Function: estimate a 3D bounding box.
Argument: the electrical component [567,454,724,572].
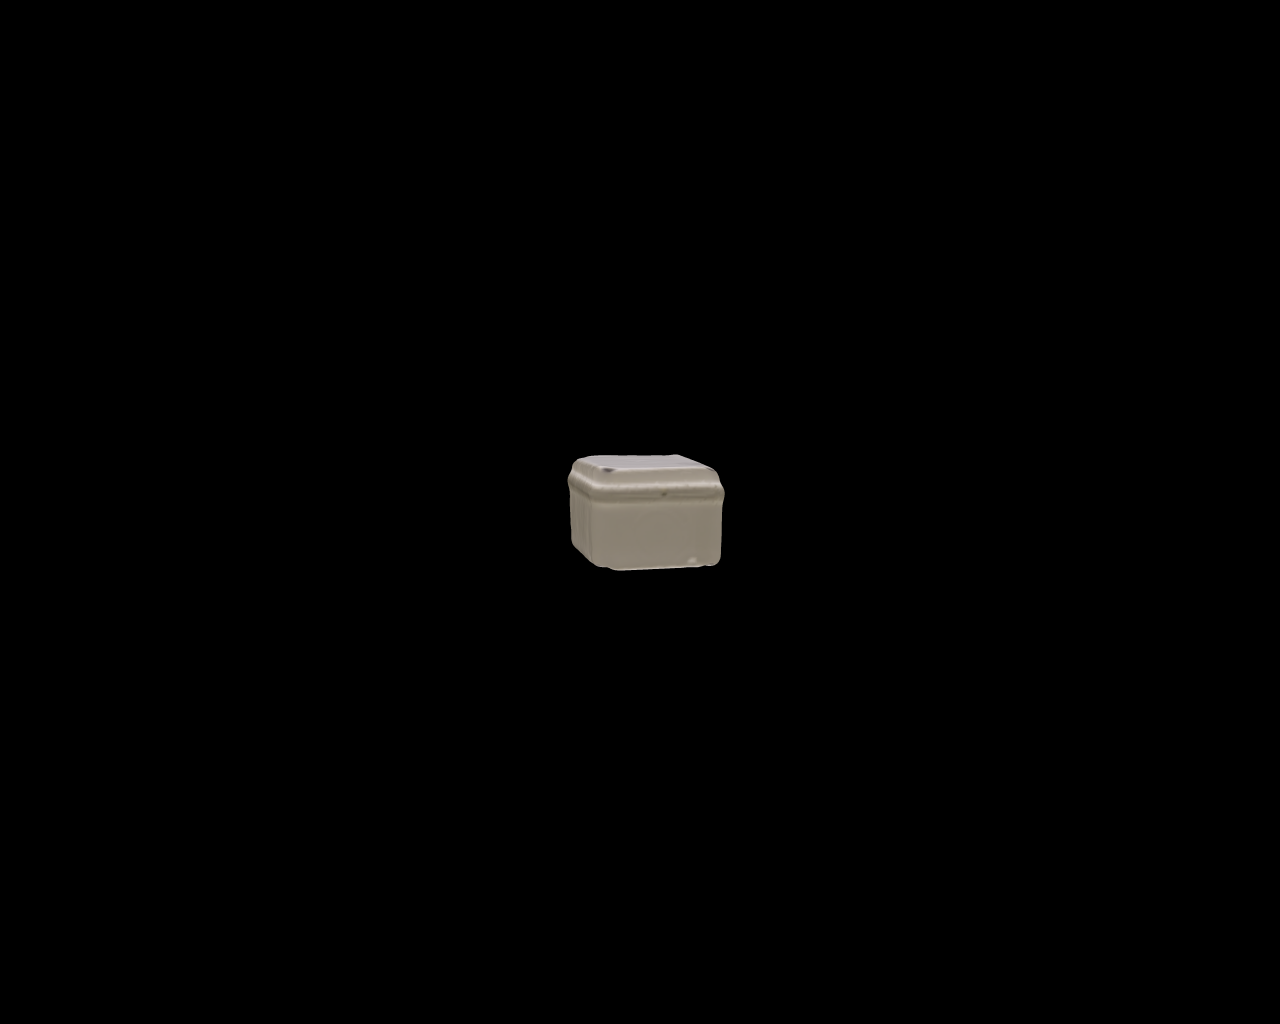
[{"bbox_3d":[0.001,-0.003,0.650,0.078,0.057,0.113,-1,7,-11],"label":"electrical component"}]
